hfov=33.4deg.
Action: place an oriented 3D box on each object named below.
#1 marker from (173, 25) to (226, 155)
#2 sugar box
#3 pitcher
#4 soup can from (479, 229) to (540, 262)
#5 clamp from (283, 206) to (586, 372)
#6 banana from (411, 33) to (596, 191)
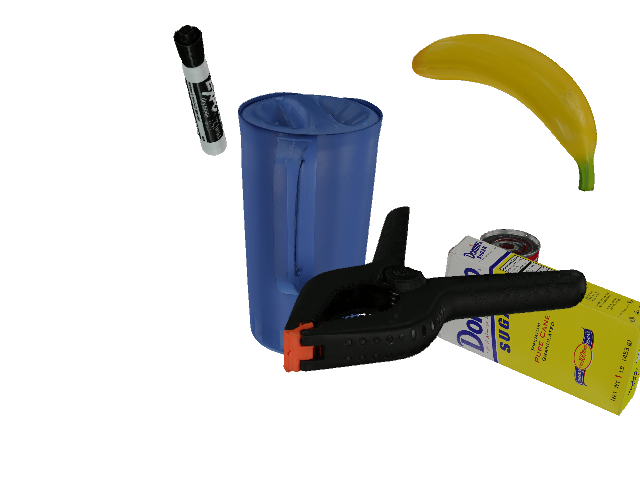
[{"bbox_3d":[-0.083,-0.104,0.744,0.020,0.020,0.121,0,-34,5],"label":"marker"},{"bbox_3d":[0.187,0.070,0.911,0.176,0.093,0.048,20,33,26],"label":"sugar box"},{"bbox_3d":[-0.016,-0.011,1.018,0.149,0.243,0.145,-15,29,-33],"label":"pitcher"},{"bbox_3d":[0.212,0.047,1.222,0.068,0.102,0.068,1,27,0],"label":"soup can"},{"bbox_3d":[0.048,0.031,0.701,0.209,0.036,0.165,-19,31,-35],"label":"clamp"},{"bbox_3d":[0.141,-0.115,0.802,0.037,0.070,0.198,2,32,-44],"label":"banana"}]
